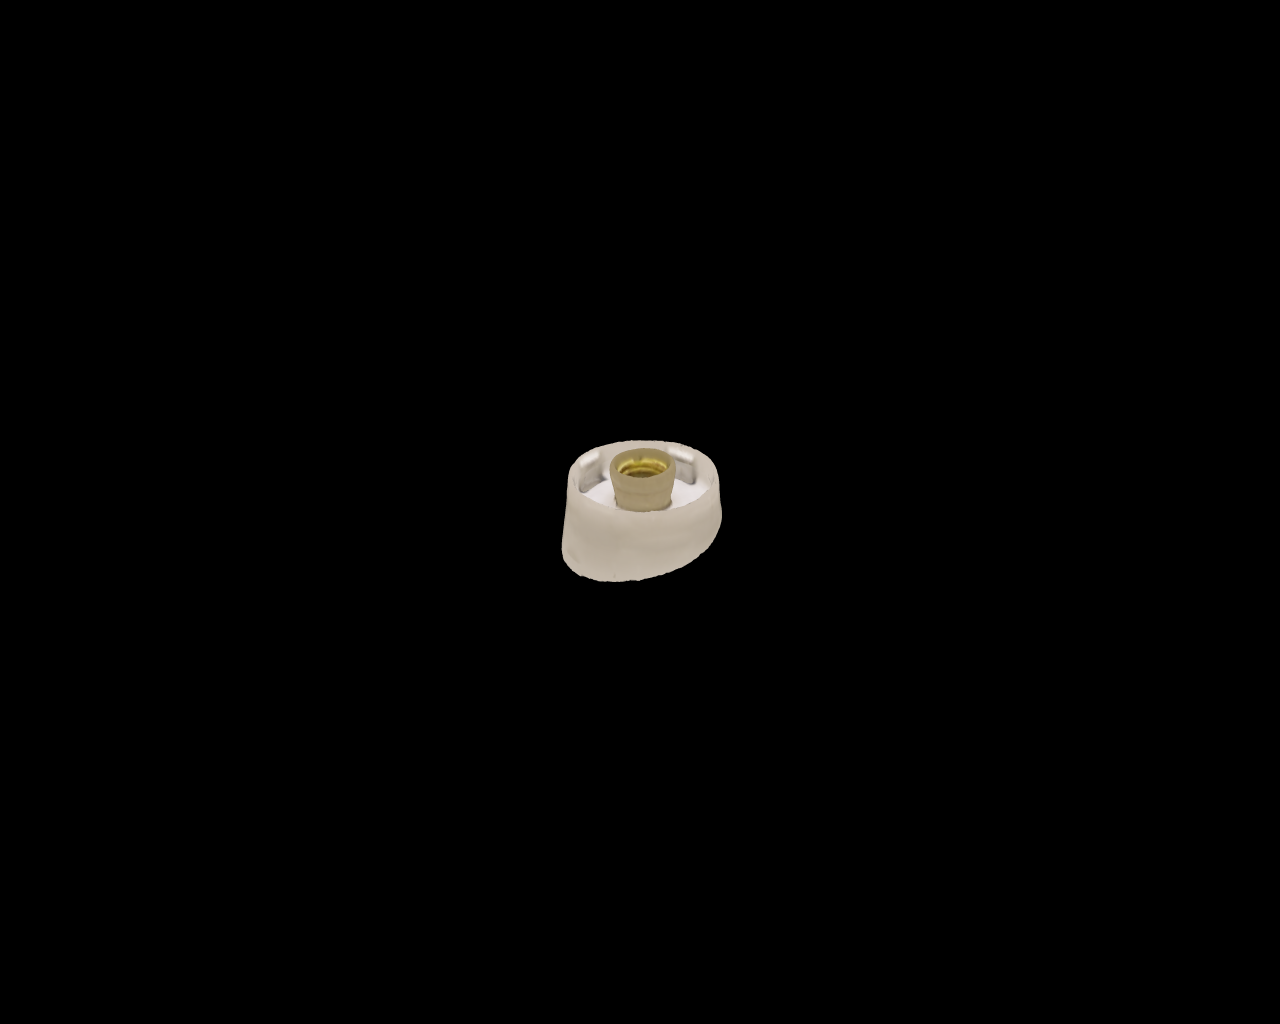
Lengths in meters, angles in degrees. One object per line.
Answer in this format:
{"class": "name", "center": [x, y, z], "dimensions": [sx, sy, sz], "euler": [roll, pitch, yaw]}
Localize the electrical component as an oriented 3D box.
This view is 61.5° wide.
{"class": "electrical component", "center": [0.001, -0.003, 0.650], "dimensions": [0.099, 0.064, 0.099], "euler": [0, 31, 0]}
